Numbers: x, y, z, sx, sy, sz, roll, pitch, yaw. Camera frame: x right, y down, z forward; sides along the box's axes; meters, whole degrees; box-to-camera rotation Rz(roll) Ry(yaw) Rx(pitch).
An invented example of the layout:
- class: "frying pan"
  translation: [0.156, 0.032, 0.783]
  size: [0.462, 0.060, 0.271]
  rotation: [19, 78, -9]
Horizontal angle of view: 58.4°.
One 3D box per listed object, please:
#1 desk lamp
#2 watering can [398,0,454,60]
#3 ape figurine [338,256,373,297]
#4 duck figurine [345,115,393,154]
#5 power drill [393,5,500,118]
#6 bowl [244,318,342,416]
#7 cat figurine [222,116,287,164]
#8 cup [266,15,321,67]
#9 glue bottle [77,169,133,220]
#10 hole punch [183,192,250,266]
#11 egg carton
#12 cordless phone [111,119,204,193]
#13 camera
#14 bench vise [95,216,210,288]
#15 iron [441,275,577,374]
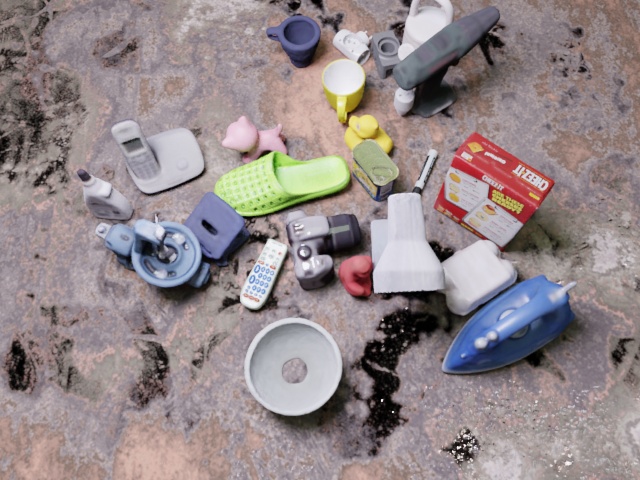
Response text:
- class: "desk lamp"
  translation: [0.145, 0.020, 1.009]
  size: [0.118, 0.213, 0.203]
  rotation: [-3, 68, 0]
- class: "watering can"
  translation: [0.225, -0.433, 1.197]
  size: [0.101, 0.194, 0.173]
  rotation: [13, 69, 6]
- class: "ape figurine"
  translation: [0.072, 0.058, 1.060]
  size: [0.076, 0.092, 0.078]
  rotation: [36, 73, 13]
- class: "duck figurine"
  translation: [0.101, -0.218, 1.171]
  size: [0.104, 0.086, 0.077]
  rotation: [28, 71, 11]
- class: "power drill"
  translation: [0.246, -0.350, 1.157]
  size: [0.230, 0.208, 0.075]
  rotation: [-32, 72, -12]
- class: "bowl"
  translation: [-0.045, 0.225, 1.004]
  size: [0.167, 0.075, 0.167]
  rotation: [0, 69, 0]
- class: "cat figurine"
  translation: [-0.132, -0.207, 1.151]
  size: [0.128, 0.118, 0.067]
  rotation: [-11, 69, -4]
- class: "cup"
  translation: [-0.057, -0.425, 1.248]
  size: [0.117, 0.095, 0.092]
  rotation: [6, 69, 3]
- class: "glue bottle"
  translation: [-0.414, -0.088, 1.076]
  size: [0.078, 0.173, 0.037]
  rotation: [5, 69, 3]
- class: "hole punch"
  translation: [-0.200, -0.020, 1.092]
  size: [0.108, 0.091, 0.101]
  rotation: [40, 74, 14]
- class: "egg carton"
  translation: [0.284, 0.068, 1.067]
  size: [0.150, 0.069, 0.107]
  rotation: [-32, 72, -11]
- class: "cordless phone"
  translation: [-0.312, -0.179, 1.105]
  size: [0.147, 0.185, 0.094]
  rotation: [-25, 70, -9]
- class: "camera"
  translation: [0.010, 0.004, 1.077]
  size: [0.137, 0.101, 0.143]
  rotation: [-11, 69, -4]
- class: "bench vise"
  translation: [-0.310, 0.017, 1.009]
  size: [0.207, 0.220, 0.121]
  rotation: [3, 68, 2]
- class: "iron"
  translation: [0.330, 0.151, 0.996]
  size: [0.258, 0.141, 0.118]
  rotation: [-30, 71, -11]
